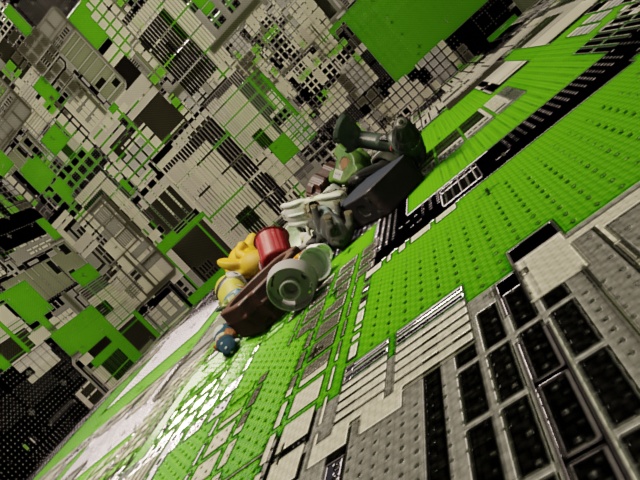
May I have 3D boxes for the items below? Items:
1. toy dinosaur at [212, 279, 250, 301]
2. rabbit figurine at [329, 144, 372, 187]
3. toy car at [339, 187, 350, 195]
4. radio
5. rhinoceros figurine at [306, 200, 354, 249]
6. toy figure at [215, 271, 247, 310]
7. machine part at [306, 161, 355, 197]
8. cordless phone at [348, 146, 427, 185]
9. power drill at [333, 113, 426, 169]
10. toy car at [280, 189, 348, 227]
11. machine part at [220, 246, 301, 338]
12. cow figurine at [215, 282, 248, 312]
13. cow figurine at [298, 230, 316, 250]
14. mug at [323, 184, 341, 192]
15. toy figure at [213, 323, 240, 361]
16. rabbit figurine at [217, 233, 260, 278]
[{"bbox_3d":[-0.283,0.154,1.856,0.198,0.105,0.471,-48,3,-14],"label":"toy dinosaur"},{"bbox_3d":[0.137,-0.201,1.514,0.159,0.170,0.121,13,96,52],"label":"rabbit figurine"},{"bbox_3d":[0.025,-0.081,1.445,0.202,0.089,0.053,-14,34,36],"label":"toy car"},{"bbox_3d":[0.129,-0.103,1.235,0.131,0.073,0.229,-46,6,-19],"label":"radio"},{"bbox_3d":[0.023,-0.033,1.258,0.073,0.112,0.190,-16,20,-17],"label":"rhinoceros figurine"},{"bbox_3d":[-0.211,0.148,1.338,0.089,0.082,0.180,-30,40,-1],"label":"toy figure"},{"bbox_3d":[0.043,-0.145,1.605,0.179,0.179,0.056,-45,43,-18],"label":"machine part"},{"bbox_3d":[0.162,-0.198,1.355,0.184,0.088,0.146,-27,-2,-29],"label":"cordless phone"},{"bbox_3d":[0.137,-0.233,1.213,0.232,0.208,0.086,29,-106,-61],"label":"power drill"},{"bbox_3d":[-0.014,-0.081,1.392,0.202,0.073,0.056,-11,21,29],"label":"toy car"},{"bbox_3d":[-0.110,0.117,1.183,0.201,0.087,0.201,-45,8,-31],"label":"machine part"},{"bbox_3d":[-0.230,0.179,1.481,0.127,0.085,0.195,-39,8,-20],"label":"cow figurine"},{"bbox_3d":[-0.004,-0.006,1.396,0.098,0.068,0.167,-33,14,28],"label":"cow figurine"},{"bbox_3d":[0.048,-0.102,1.522,0.081,0.107,0.109,-45,9,-32],"label":"mug"},{"bbox_3d":[-0.215,0.228,1.226,0.154,0.058,0.064,-165,84,-80],"label":"toy figure"},{"bbox_3d":[-0.198,0.056,1.474,0.162,0.121,0.173,-21,11,-23],"label":"rabbit figurine"}]
